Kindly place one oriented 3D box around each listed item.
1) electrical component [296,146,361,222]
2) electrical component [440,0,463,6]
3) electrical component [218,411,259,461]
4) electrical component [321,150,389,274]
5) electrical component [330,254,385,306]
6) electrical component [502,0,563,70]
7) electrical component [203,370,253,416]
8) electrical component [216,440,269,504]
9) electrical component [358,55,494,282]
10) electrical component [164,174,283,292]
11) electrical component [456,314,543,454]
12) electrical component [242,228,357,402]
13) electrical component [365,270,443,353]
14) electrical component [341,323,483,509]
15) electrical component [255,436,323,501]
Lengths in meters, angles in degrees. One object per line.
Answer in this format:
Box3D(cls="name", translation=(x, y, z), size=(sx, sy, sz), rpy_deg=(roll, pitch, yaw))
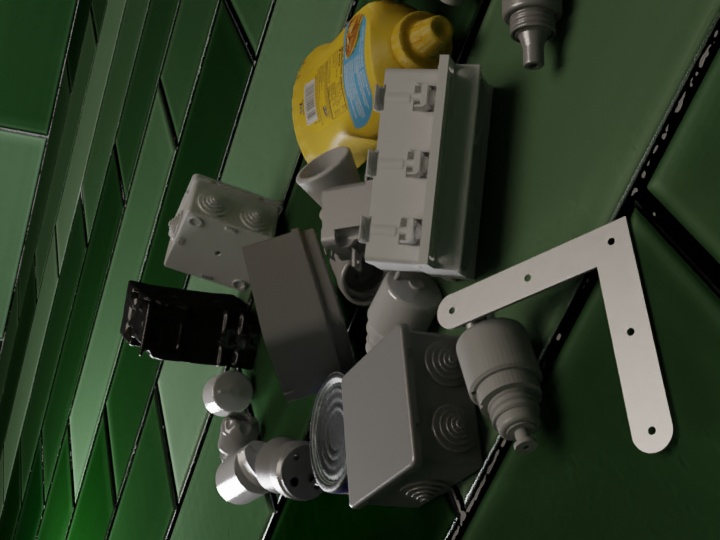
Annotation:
Box3D(cls="electrical component", translation=(-0.013, -0.054, 0.772), size=(0.045, 0.055, 0.045), rpy_deg=(-27, 23, 13))
Box3D(cls="electrical component", translation=(0.066, -0.199, 0.682), size=(0.048, 0.048, 0.062), rpy_deg=(-106, 27, -44))
Box3D(cls="electrical component", translation=(-0.112, 0.161, 0.975), size=(0.035, 0.035, 0.061), rpy_deg=(-136, 56, -62))
Box3D(cls="electrical component", translation=(0.008, -0.034, 0.719), size=(0.064, 0.042, 0.081), rpy_deg=(-7, 69, 21))
Box3D(cls="electrical component", translation=(0.000, 0.000, 0.769), size=(0.046, 0.040, 0.040), rpy_deg=(-131, 53, -67))
Box3D(cls="electrical component", translation=(0.097, -0.143, 0.603), size=(0.035, 0.035, 0.061), rpy_deg=(155, 119, -62))
Box3D(cls="electrical component", translation=(-0.130, 0.119, 1.023), size=(0.078, 0.040, 0.040), rpy_deg=(152, 123, -62))
Box3D(cls="electrical component", translation=(-0.089, 0.169, 0.906), size=(0.081, 0.043, 0.043), rpy_deg=(139, 134, -56))
Box3D(cls="electrical component", translation=(0.040, -0.059, 0.650), size=(0.079, 0.063, 0.121), rpy_deg=(25, -109, -72))
Box3D(cls="electrical component", translation=(-0.129, -0.032, 1.003), size=(0.099, 0.100, 0.048), rpy_deg=(123, 160, -44))
Box3D(cls="electrical component", translation=(0.077, 0.061, 0.568), size=(0.078, 0.040, 0.040), rpy_deg=(-103, 32, -42))
Box3D(cls="electrical component", translation=(-0.044, 0.031, 0.800), size=(0.113, 0.057, 0.078), rpy_deg=(-110, 4, -48))
Box3D(cls="electrical component", translation=(0.023, 0.034, 0.700), size=(0.040, 0.040, 0.078), rpy_deg=(-108, 35, -46))
Box3D(cls="electrical component", translation=(0.030, 0.092, 0.653), size=(0.099, 0.048, 0.099), rpy_deg=(132, 141, -51))
Box3D(cls="electrical component", translation=(-0.051, 0.152, 0.824), size=(0.055, 0.045, 0.045), rpy_deg=(170, 107, -65))
